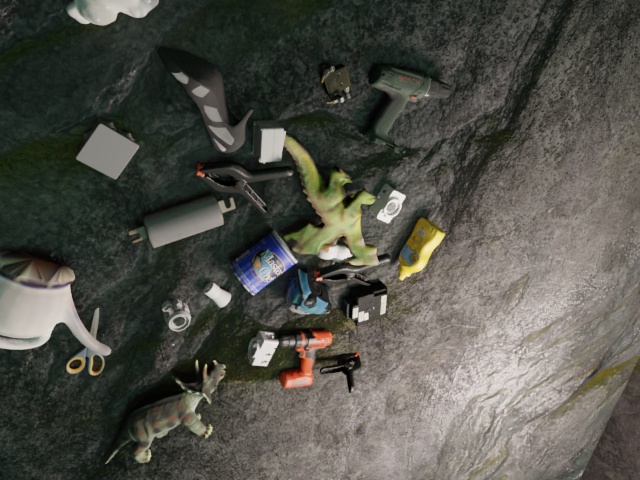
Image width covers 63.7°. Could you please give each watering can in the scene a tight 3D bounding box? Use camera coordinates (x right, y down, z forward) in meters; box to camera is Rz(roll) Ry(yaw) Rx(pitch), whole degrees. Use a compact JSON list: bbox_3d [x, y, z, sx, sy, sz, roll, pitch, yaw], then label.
[{"bbox_3d":[-0.598,0.146,1.115,0.345,0.106,0.222,19,107,-33],"label":"watering can"}]

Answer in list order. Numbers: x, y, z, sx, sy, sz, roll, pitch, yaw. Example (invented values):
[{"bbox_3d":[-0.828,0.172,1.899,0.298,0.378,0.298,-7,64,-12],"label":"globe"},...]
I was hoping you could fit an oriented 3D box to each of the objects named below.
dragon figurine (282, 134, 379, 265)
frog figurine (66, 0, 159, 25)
[{"bbox_3d":[0.004,-0.065,1.298,0.407,0.124,0.242,33,97,-19],"label":"dragon figurine"},{"bbox_3d":[-0.369,-0.444,0.916,0.157,0.125,0.136,-26,148,36],"label":"frog figurine"}]
